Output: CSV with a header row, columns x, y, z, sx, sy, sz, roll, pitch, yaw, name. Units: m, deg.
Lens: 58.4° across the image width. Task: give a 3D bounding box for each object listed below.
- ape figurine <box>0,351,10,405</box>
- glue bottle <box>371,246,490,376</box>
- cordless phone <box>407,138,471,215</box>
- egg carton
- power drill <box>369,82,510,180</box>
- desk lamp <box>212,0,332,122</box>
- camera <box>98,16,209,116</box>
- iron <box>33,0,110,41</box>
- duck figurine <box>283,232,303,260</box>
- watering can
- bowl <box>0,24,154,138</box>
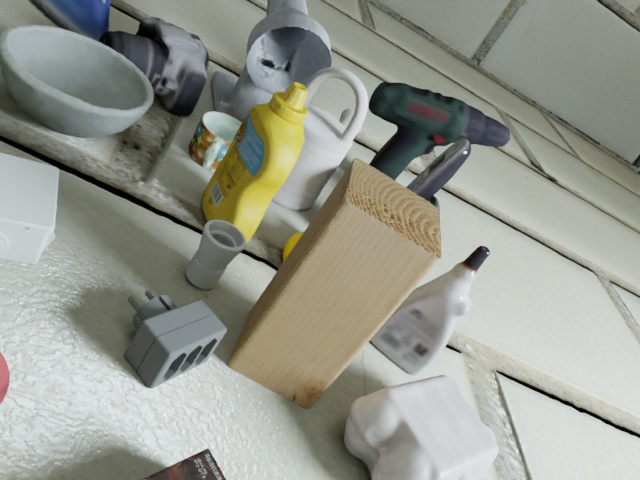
x,y,z,sx,sy,sz,roll,pitch,yaw,name
-0.226,0.075,0.347,0.076,0.092,0.077,16,35,-30,ape figurine
0.129,0.071,0.629,0.078,0.173,0.037,40,30,8,glue bottle
0.148,-0.061,0.823,0.094,0.185,0.147,30,30,-8,cordless phone
0.096,0.187,0.535,0.151,0.069,0.107,1,44,-44,egg carton
0.162,-0.149,0.938,0.230,0.208,0.075,26,31,-16,power drill
-0.078,-0.272,0.866,0.118,0.213,0.203,17,35,-29,desk lamp
-0.238,-0.262,0.804,0.137,0.100,0.143,3,43,-43,camera
-0.360,-0.413,0.854,0.119,0.141,0.257,-7,50,-49,iron
0.006,0.002,0.690,0.077,0.086,0.104,32,30,-5,duck figurine
-0.004,-0.146,0.782,0.101,0.194,0.173,32,30,-5,watering can
-0.281,-0.168,0.653,0.168,0.074,0.167,25,31,-17,bowl
